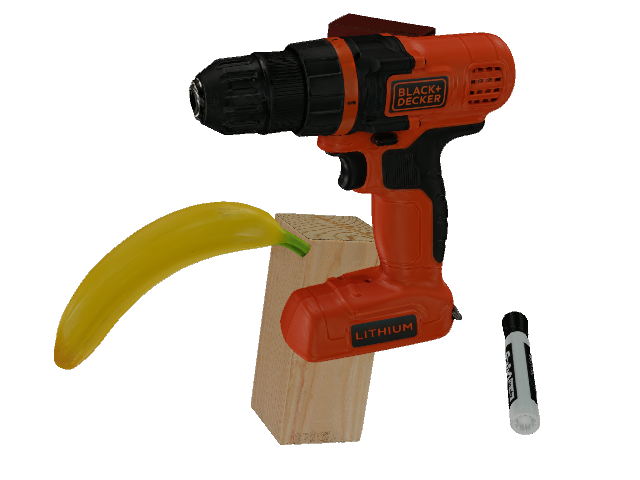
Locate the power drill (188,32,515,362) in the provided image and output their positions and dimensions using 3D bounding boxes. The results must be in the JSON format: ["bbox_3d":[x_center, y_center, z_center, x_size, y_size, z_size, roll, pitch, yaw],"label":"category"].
[{"bbox_3d":[0.017,-0.024,0.605,0.184,0.188,0.057,-8,31,-18],"label":"power drill"}]

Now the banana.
[{"bbox_3d":[-0.109,0.022,0.733,0.198,0.069,0.037,-25,10,6],"label":"banana"}]

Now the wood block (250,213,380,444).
[{"bbox_3d":[-0.002,0.085,1.043,0.090,0.206,0.091,2,16,-23],"label":"wood block"}]

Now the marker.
[{"bbox_3d":[0.135,0.086,0.725,0.020,0.020,0.121,0,30,7],"label":"marker"}]

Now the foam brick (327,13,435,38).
[{"bbox_3d":[0.048,-0.150,0.868,0.078,0.051,0.052,14,24,19],"label":"foam brick"}]
